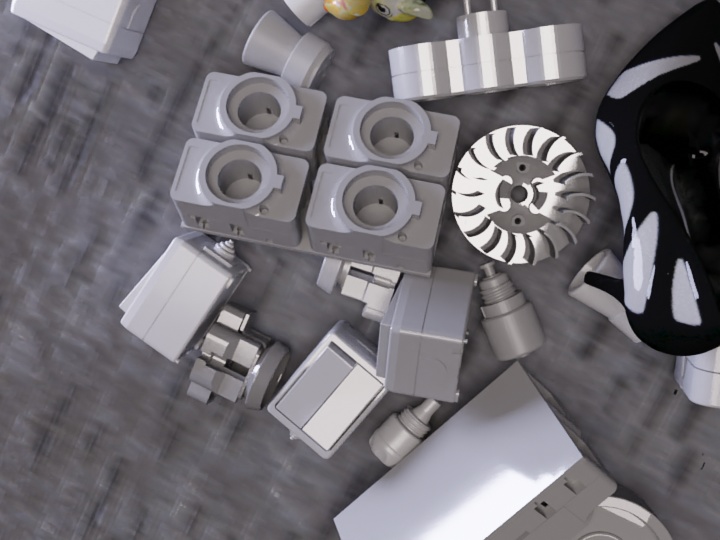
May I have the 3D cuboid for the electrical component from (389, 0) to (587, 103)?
[{"bbox_3d":[0.089,-0.164,0.768,0.138,0.052,0.073,-6,96,8],"label":"electrical component"}]

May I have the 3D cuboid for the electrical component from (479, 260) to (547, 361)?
[{"bbox_3d":[0.108,0.031,0.796,0.040,0.040,0.078,-22,94,10],"label":"electrical component"}]

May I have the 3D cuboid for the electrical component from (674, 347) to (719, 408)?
[{"bbox_3d":[0.256,0.058,0.752,0.054,0.095,0.059,7,98,7],"label":"electrical component"}]

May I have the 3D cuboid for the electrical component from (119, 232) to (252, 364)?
[{"bbox_3d":[-0.130,0.012,0.815,0.061,0.062,0.096,35,100,2],"label":"electrical component"}]

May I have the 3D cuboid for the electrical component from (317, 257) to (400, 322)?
[{"bbox_3d":[0.000,0.000,0.805,0.055,0.048,0.066,18,99,-3],"label":"electrical component"}]

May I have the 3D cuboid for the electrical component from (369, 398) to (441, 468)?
[{"bbox_3d":[0.037,0.121,0.820,0.035,0.035,0.061,42,97,1],"label":"electrical component"}]

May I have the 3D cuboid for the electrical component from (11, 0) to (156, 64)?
[{"bbox_3d":[-0.212,-0.197,0.800,0.096,0.062,0.061,24,100,4],"label":"electrical component"}]

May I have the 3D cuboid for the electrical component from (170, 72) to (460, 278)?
[{"bbox_3d":[-0.030,-0.071,0.770,0.186,0.060,0.105,11,70,6],"label":"electrical component"}]

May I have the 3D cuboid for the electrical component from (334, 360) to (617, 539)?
[{"bbox_3d":[0.081,0.171,0.776,0.186,0.105,0.060,-42,126,10],"label":"electrical component"}]

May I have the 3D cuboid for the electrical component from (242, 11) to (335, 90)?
[{"bbox_3d":[-0.052,-0.158,0.792,0.055,0.045,0.045,31,100,3],"label":"electrical component"}]

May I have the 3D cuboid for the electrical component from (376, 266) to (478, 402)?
[{"bbox_3d":[0.049,0.040,0.782,0.061,0.096,0.061,9,128,6],"label":"electrical component"}]

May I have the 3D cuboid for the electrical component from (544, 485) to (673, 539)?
[{"bbox_3d":[0.177,0.210,0.799,0.108,0.060,0.108,1,97,7],"label":"electrical component"}]

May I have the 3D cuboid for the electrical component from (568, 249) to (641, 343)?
[{"bbox_3d":[0.190,0.021,0.784,0.065,0.044,0.044,40,100,-3],"label":"electrical component"}]

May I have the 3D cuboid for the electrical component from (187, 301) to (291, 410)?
[{"bbox_3d":[-0.089,0.071,0.820,0.057,0.058,0.078,25,99,7],"label":"electrical component"}]

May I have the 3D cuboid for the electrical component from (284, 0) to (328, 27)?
[{"bbox_3d":[-0.030,-0.206,0.786,0.046,0.040,0.040,-38,91,16],"label":"electrical component"}]

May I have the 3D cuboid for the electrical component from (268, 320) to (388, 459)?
[{"bbox_3d":[-0.024,0.095,0.811,0.062,0.061,0.096,40,100,1],"label":"electrical component"}]
